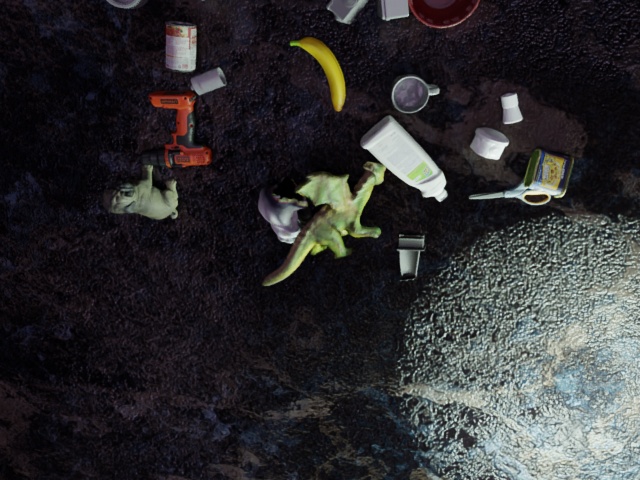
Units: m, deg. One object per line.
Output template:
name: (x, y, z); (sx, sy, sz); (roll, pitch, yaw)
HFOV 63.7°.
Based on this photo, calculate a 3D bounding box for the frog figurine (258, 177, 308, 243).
frog figurine: (-0.103, -0.062, 1.314); (0.139, 0.156, 0.124); (39, 40, 23)

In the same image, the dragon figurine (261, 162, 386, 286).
dragon figurine: (0.004, -0.063, 1.250); (0.413, 0.238, 0.124); (-31, 35, -13)
